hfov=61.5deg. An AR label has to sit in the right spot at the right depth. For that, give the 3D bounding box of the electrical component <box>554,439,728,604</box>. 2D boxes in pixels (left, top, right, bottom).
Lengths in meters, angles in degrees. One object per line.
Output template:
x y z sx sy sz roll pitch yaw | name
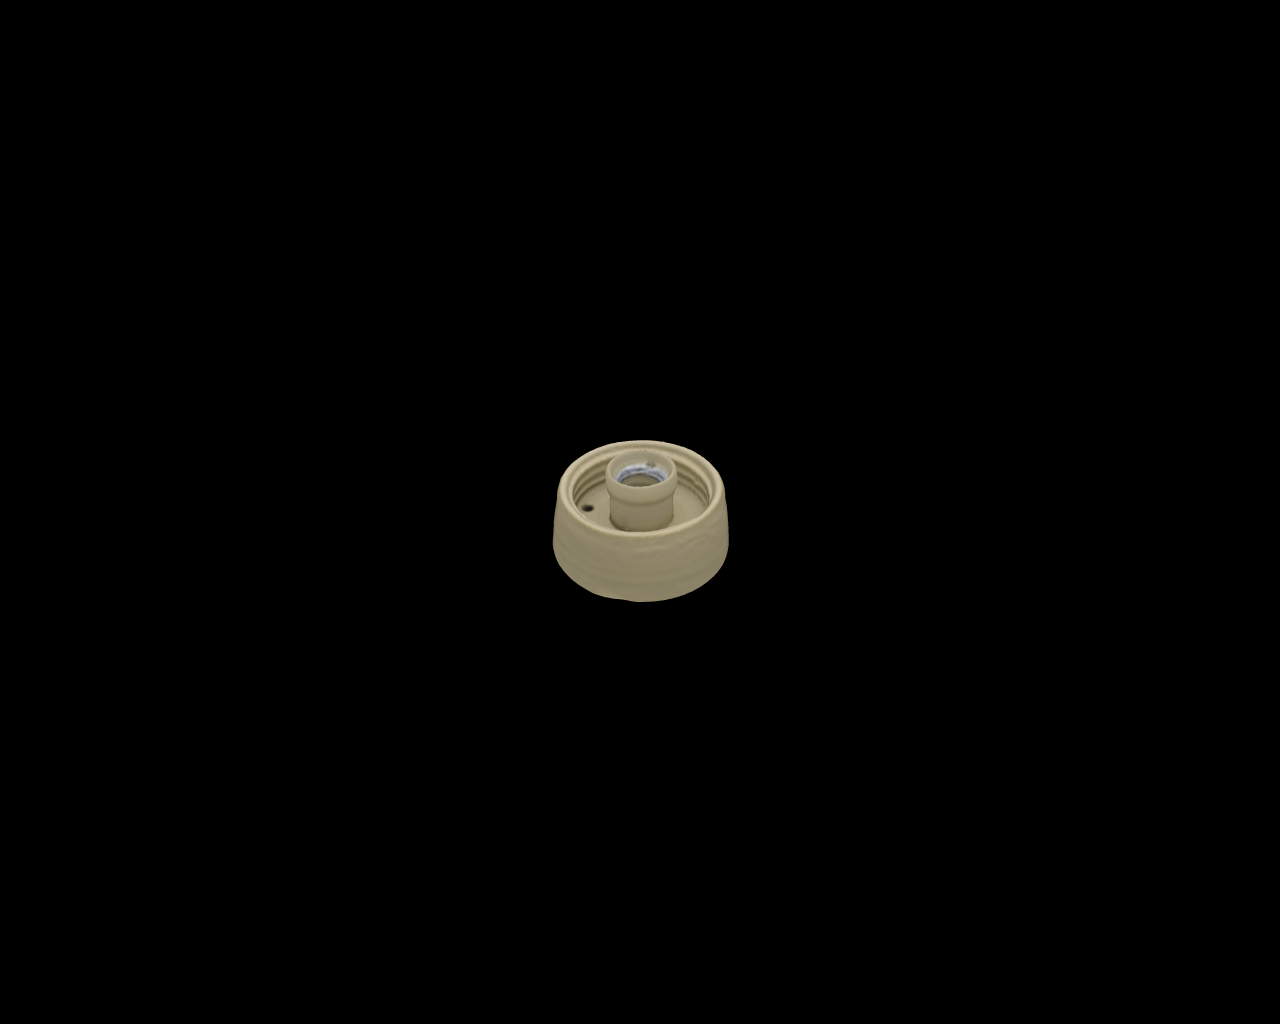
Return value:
0.001 -0.003 0.650 0.108 0.060 0.108 0 38 0 | electrical component
